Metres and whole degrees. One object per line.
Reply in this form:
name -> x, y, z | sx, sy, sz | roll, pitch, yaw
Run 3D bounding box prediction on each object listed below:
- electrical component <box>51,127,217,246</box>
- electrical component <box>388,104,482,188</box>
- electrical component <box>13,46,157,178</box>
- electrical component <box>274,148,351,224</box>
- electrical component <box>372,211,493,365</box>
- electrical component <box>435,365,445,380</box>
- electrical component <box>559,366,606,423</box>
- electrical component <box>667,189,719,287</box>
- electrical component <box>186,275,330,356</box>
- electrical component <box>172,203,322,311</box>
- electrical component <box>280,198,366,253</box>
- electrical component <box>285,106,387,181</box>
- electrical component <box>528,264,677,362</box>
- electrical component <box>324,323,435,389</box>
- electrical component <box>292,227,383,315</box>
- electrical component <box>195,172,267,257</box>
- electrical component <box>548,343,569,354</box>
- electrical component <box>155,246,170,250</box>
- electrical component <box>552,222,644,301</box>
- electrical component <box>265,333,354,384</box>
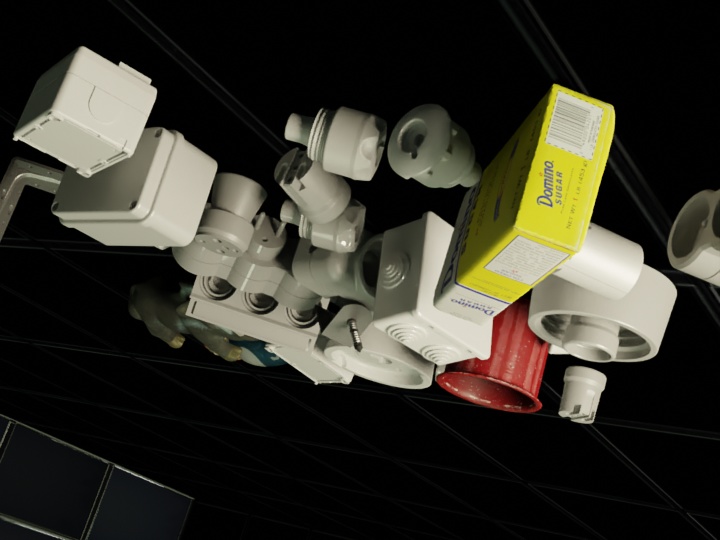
electrical component -> -0.176, -0.064, 0.832 | 0.113, 0.078, 0.057 | 2, 158, 39
electrical component -> 0.051, -0.071, 0.665 | 0.048, 0.048, 0.062 | -1, 161, 43
electrical component -> -0.192, -0.109, 0.744 | 0.062, 0.061, 0.096 | 29, 158, -29
electrical component -> -0.035, -0.061, 0.774 | 0.040, 0.040, 0.046 | 2, 150, 38
electrical component -> 0.057, 0.017, 0.820 | 0.048, 0.099, 0.100 | -18, 142, 39
electrical component -> 0.119, 0.087, 1.038 | 0.083, 0.047, 0.075 | 15, 161, 8
electrical component -> 0.216, 0.122, 1.049 | 0.040, 0.046, 0.040 | 16, 161, 6
electrical component -> 0.244, -0.023, 0.612 | 0.074, 0.052, 0.138 | 21, 161, -10
electrical component -> -0.091, 0.023, 1.009 | 0.121, 0.078, 0.063 | 18, 179, -2
electrical component -> -0.084, -0.022, 0.913 | 0.138, 0.052, 0.073 | 20, 135, -11
electrical component -> -0.029, -0.039, 0.825 | 0.062, 0.043, 0.043 | 15, 161, 12
electrical component -> -0.016, -0.084, 0.687 | 0.062, 0.043, 0.043 | 17, 161, 7
electrical component -> 0.180, 0.035, 0.817 | 0.108, 0.060, 0.108 | 16, 161, 6
electrical component -> 0.025, 0.068, 1.045 | 0.108, 0.060, 0.108 | 16, 161, 6
electrical component -> 0.000, 0.000, 0.890 | 0.095, 0.053, 0.059 | 32, 156, -36
electrical component -> -0.104, -0.044, 0.858 | 0.045, 0.055, 0.045 | 16, 161, 6
electrical component -> 0.192, 0.053, 0.890 | 0.065, 0.044, 0.044 | 11, 161, 5
electrical component -> -0.186, -0.049, 0.936 | 0.062, 0.048, 0.048 | 22, 162, 8
electrical component -> 0.147, -0.014, 0.736 | 0.081, 0.043, 0.043 | 23, 160, -16
electrical component -> -0.049, 0.071, 1.132 | 0.096, 0.061, 0.062 | 39, 152, -29
